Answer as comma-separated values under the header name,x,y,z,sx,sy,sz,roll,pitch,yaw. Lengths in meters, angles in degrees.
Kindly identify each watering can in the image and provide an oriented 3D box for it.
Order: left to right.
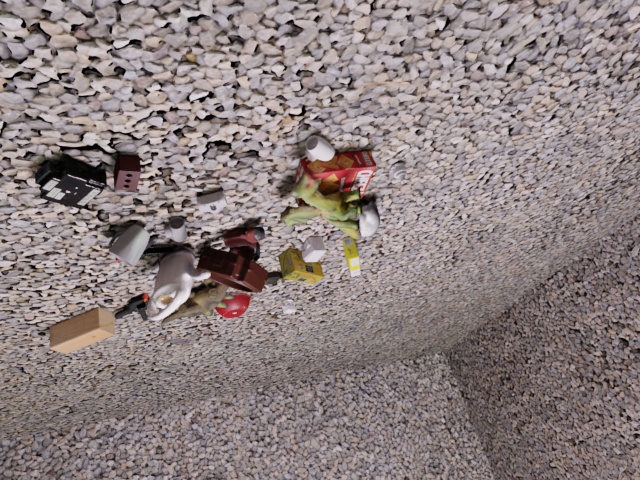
name,x,y,z,sx,sy,sz,roll,pitch,yaw
watering can,-0.431,0.114,1.598,0.103,0.230,0.343,32,128,-33

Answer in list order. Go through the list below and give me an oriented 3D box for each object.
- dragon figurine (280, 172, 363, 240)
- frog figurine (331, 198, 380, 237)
name,x,y,z,sx,sy,sz,roll,pitch,yaw
dragon figurine,0.005,-0.076,1.518,0.243,0.125,0.402,-1,154,5
frog figurine,0.116,-0.062,1.714,0.160,0.123,0.136,-18,174,-24
